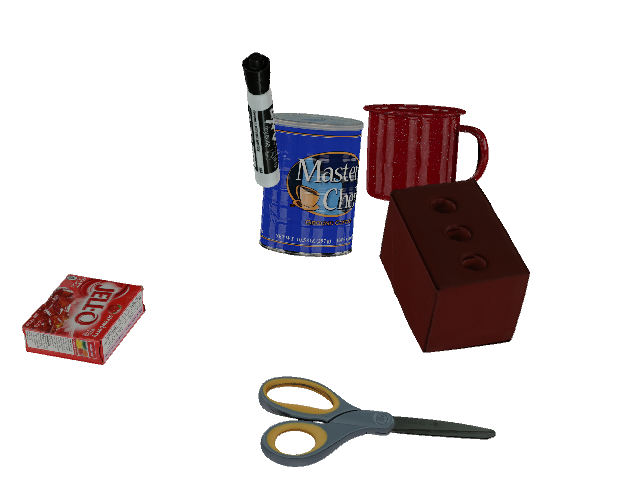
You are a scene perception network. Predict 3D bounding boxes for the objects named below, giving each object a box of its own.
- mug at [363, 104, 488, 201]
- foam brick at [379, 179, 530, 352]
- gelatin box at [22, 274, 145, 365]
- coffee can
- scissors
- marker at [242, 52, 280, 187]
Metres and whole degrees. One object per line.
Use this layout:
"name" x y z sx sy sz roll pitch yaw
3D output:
"mug" 0.095 -0.078 0.966 0.117 0.081 0.093 6 12 20
"foam brick" 0.070 0.013 0.576 0.053 0.051 0.078 -8 45 -16
"gelatin box" -0.203 0.066 0.922 0.073 0.030 0.089 8 32 14
"coffee can" -0.011 -0.062 1.147 0.103 0.140 0.103 4 12 -1
"scissors" 0.038 0.165 0.888 0.202 0.016 0.096 16 44 11
"marker" -0.042 -0.085 0.760 0.020 0.020 0.121 0 -39 3
